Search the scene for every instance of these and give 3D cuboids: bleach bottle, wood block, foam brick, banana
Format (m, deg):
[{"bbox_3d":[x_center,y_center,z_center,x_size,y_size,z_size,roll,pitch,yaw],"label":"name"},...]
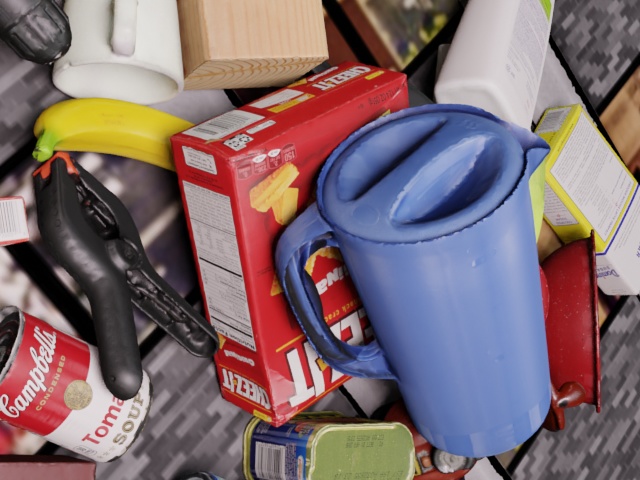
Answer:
[{"bbox_3d":[0.171,-0.197,0.945,0.102,0.068,0.250,54,47,-42],"label":"bleach bottle"},{"bbox_3d":[-0.063,-0.217,0.749,0.090,0.090,0.206,-6,87,-23],"label":"wood block"},{"bbox_3d":[-0.186,0.162,0.665,0.078,0.053,0.051,9,81,-35],"label":"foam brick"},{"bbox_3d":[-0.119,-0.062,0.729,0.197,0.037,0.070,7,51,-44],"label":"banana"}]

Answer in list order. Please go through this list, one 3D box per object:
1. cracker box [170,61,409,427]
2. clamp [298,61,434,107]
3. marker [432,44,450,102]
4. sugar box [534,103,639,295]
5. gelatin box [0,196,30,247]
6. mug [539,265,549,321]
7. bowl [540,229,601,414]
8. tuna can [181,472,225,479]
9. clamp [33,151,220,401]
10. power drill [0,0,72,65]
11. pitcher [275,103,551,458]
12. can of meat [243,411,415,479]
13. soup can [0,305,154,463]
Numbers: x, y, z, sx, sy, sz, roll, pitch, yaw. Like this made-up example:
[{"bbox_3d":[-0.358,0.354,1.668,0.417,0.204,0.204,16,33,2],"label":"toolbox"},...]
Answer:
[{"bbox_3d":[-0.005,0.001,0.760,0.163,0.072,0.214,-29,124,-34],"label":"cracker box"},{"bbox_3d":[0.028,-0.096,0.849,0.209,0.036,0.164,-3,88,-29],"label":"clamp"},{"bbox_3d":[0.105,-0.110,0.924,0.020,0.020,0.121,15,77,-35],"label":"marker"},{"bbox_3d":[0.260,-0.036,1.018,0.176,0.048,0.093,48,60,-27],"label":"sugar box"},{"bbox_3d":[-0.229,-0.006,0.635,0.089,0.073,0.030,-8,90,-36],"label":"gelatin box"},{"bbox_3d":[0.127,0.049,0.888,0.117,0.082,0.093,-1,87,-36],"label":"mug"},{"bbox_3d":[0.217,0.071,0.942,0.162,0.055,0.162,-2,90,-77],"label":"bowl"},{"bbox_3d":[-0.081,0.201,0.719,0.033,0.086,0.086,29,69,-29],"label":"tuna can"},{"bbox_3d":[-0.130,0.021,0.707,0.171,0.039,0.120,64,18,11],"label":"clamp"},{"bbox_3d":[-0.259,-0.131,0.609,0.187,0.057,0.184,-47,113,-15],"label":"power drill"},{"bbox_3d":[0.080,0.042,0.729,0.144,0.149,0.243,-57,143,-36],"label":"pitcher"},{"bbox_3d":[0.007,0.159,0.789,0.101,0.084,0.057,5,84,-36],"label":"can of meat"},{"bbox_3d":[-0.166,0.093,0.677,0.102,0.069,0.068,32,68,-31],"label":"soup can"}]
